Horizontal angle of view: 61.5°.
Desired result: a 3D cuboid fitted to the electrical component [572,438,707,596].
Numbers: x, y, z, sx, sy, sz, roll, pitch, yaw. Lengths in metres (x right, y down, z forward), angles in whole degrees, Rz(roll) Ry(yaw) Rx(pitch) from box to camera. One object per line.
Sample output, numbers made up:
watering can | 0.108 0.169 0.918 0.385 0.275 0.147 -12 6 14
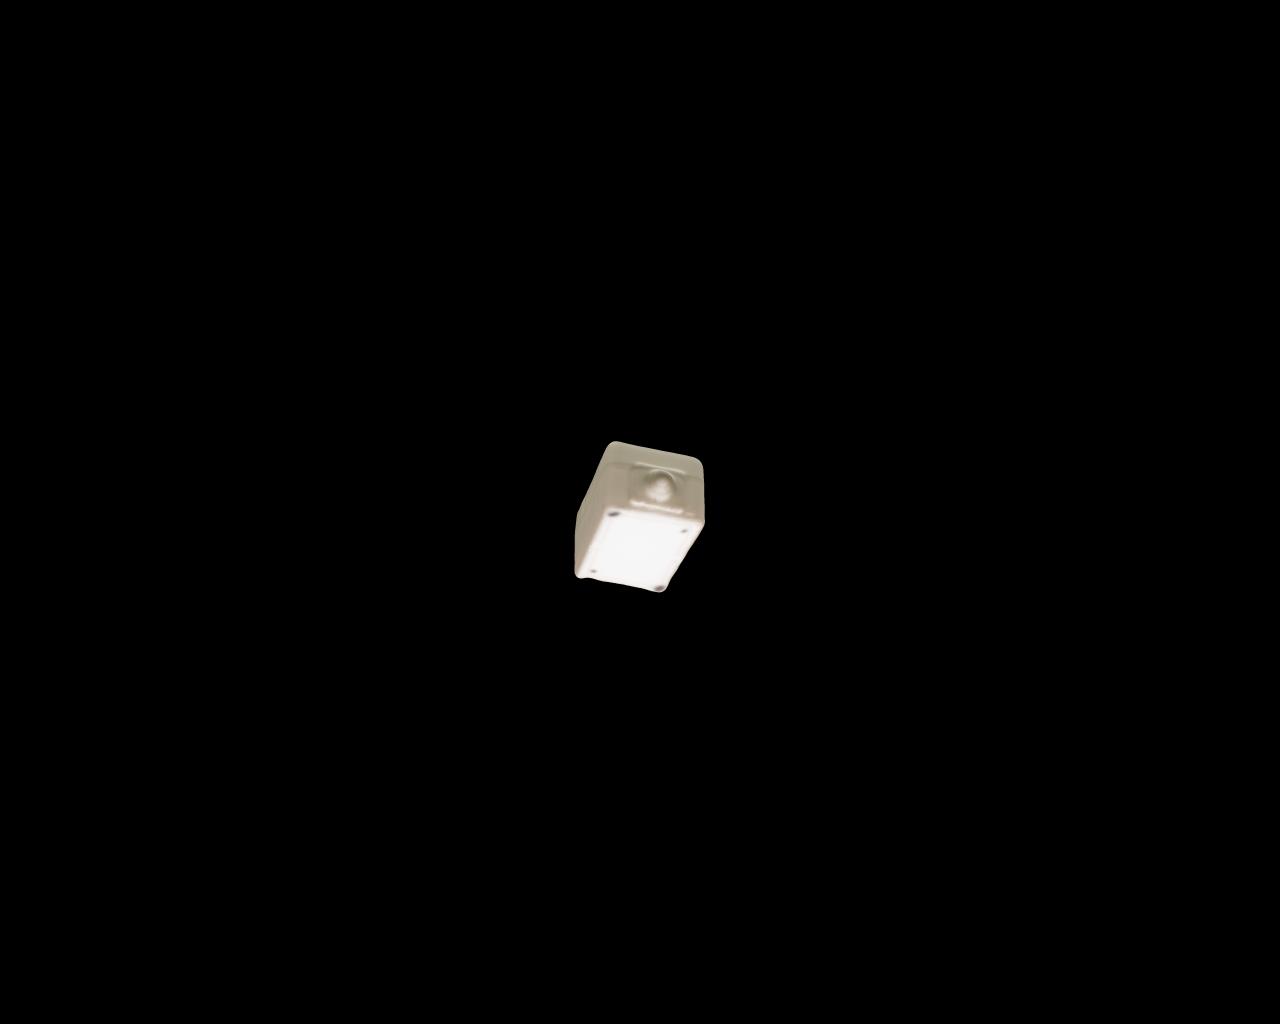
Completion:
electrical component | 0.001 -0.003 0.650 0.062 0.061 0.096 11 -39 -14
